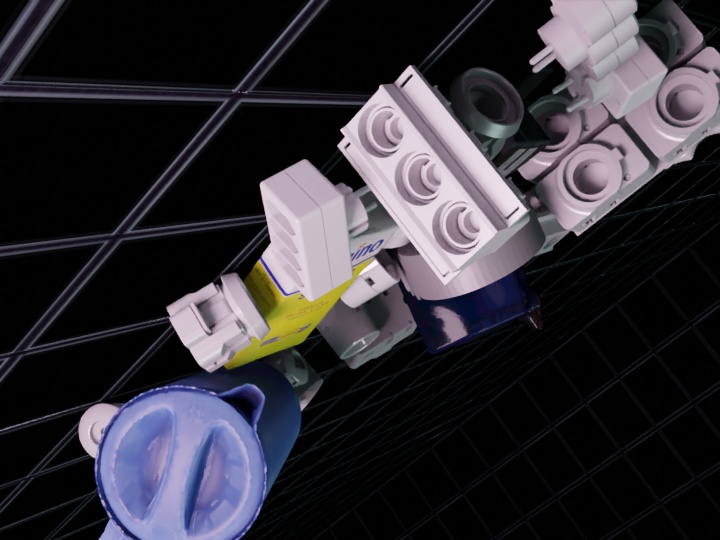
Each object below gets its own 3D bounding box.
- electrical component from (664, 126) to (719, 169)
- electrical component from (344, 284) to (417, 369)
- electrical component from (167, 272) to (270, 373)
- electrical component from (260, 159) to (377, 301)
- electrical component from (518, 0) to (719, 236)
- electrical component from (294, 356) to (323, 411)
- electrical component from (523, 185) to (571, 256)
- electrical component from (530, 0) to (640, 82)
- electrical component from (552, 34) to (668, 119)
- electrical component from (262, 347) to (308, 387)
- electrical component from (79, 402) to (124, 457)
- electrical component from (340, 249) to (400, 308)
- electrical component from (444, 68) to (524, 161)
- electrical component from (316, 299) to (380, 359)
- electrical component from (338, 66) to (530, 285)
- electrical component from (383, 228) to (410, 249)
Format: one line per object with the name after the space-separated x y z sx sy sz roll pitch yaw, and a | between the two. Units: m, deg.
0.298 -0.157 1.025 0.099 0.099 0.048 -45 175 35 | electrical component
0.016 0.062 1.180 0.089 0.050 0.055 -30 164 -21 | electrical component
-0.105 0.038 0.812 0.057 0.058 0.078 -32 165 -3 | electrical component
-0.020 -0.035 0.736 0.076 0.047 0.083 -30 143 -20 | electrical component
0.224 -0.130 0.926 0.186 0.105 0.060 -40 165 16 | electrical component
-0.086 0.142 1.175 0.099 0.064 0.099 -33 166 -10 | electrical component
0.177 -0.050 1.162 0.079 0.063 0.121 -45 163 33 | electrical component
0.150 -0.164 0.751 0.074 0.052 0.138 -38 166 8 | electrical component
0.188 -0.152 0.849 0.077 0.065 0.047 -33 166 -10 | electrical component
-0.088 0.108 1.105 0.062 0.048 0.048 -32 167 15 | electrical component
-0.206 0.134 0.919 0.048 0.048 0.062 -39 172 13 | electrical component
0.000 0.000 0.937 0.047 0.055 0.055 -35 166 14 | electrical component
0.080 -0.106 0.768 0.078 0.058 0.057 -29 167 -41 | electrical component
-0.012 0.059 1.112 0.055 0.047 0.055 -33 166 -10 | electrical component
0.053 -0.064 0.712 0.079 0.121 0.063 -45 166 32 | electrical component
0.026 -0.038 0.894 0.043 0.043 0.062 -30 166 -22 | electrical component
